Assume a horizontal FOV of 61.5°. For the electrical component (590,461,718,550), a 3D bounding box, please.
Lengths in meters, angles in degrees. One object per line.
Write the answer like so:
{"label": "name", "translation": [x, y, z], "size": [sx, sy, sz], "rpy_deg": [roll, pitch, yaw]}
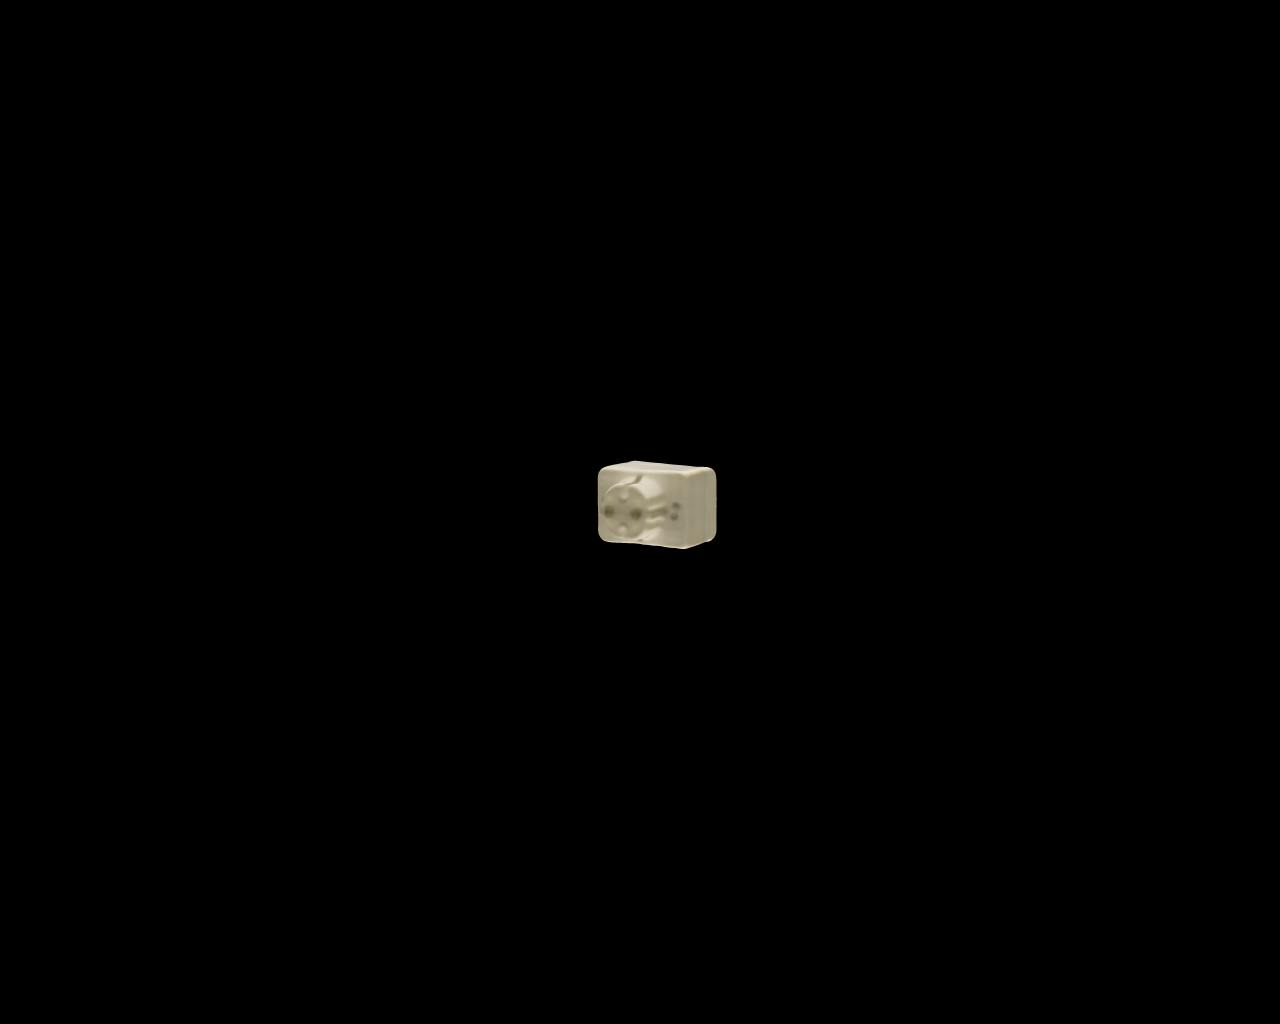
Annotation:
{"label": "electrical component", "translation": [0.001, -0.003, 0.650], "size": [0.066, 0.047, 0.077], "rpy_deg": [6, 11, 32]}
